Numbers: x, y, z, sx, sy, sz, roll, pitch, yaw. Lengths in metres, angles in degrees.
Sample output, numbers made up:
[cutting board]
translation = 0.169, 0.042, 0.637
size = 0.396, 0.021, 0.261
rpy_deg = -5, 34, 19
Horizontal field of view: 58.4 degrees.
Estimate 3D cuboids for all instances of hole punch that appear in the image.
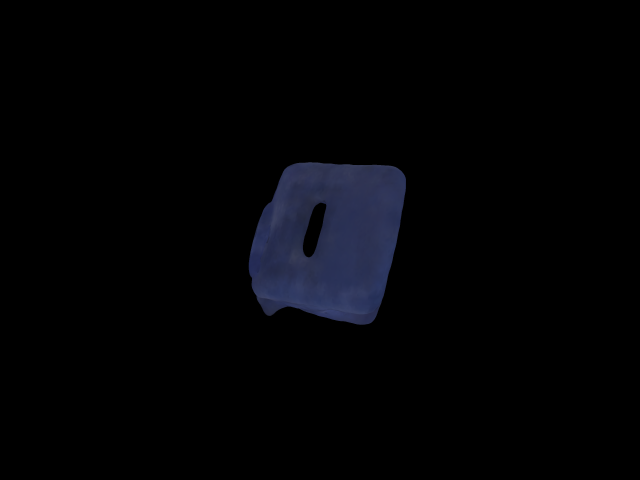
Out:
[hole punch]
translation = 0.004, 0.001, 0.400
size = 0.101, 0.091, 0.109
rpy_deg = 13, 74, 4
